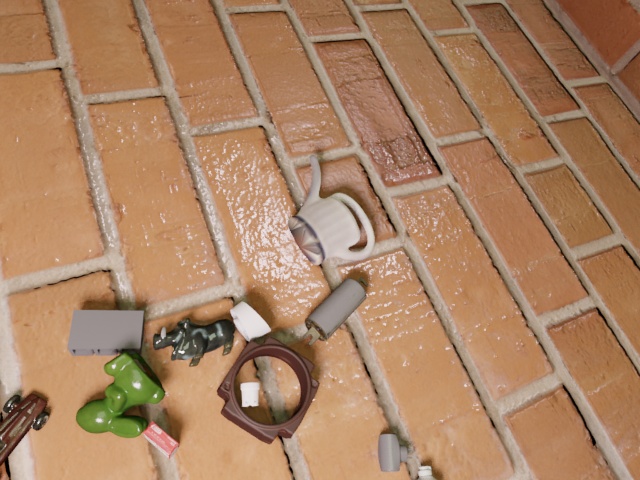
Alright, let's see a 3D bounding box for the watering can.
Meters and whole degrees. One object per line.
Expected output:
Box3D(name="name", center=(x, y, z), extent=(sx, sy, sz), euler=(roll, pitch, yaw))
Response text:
Box3D(name="watering can", center=(0.004, -0.073, 1.452), extent=(0.227, 0.351, 0.102), euler=(-28, -17, -27))
